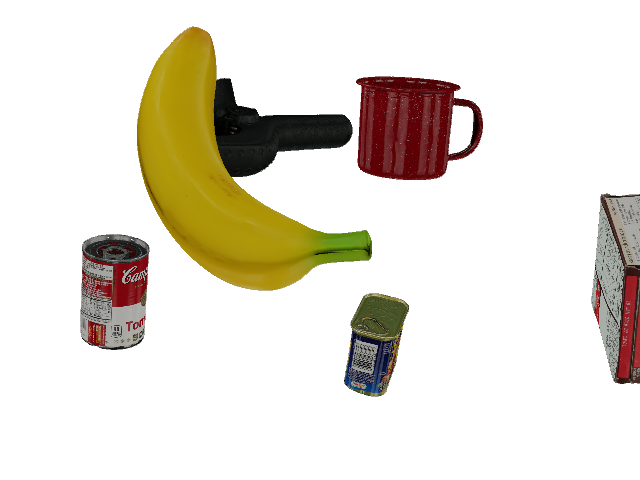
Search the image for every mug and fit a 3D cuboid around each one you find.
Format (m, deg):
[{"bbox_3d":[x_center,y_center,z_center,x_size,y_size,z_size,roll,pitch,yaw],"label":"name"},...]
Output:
[{"bbox_3d":[0.088,-0.101,0.960,0.117,0.081,0.093,2,15,-6],"label":"mug"}]

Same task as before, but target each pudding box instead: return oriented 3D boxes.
[{"bbox_3d":[0.211,0.030,0.722,0.039,0.090,0.113,0,27,4],"label":"pudding box"}]

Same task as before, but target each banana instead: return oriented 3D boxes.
[{"bbox_3d":[-0.049,-0.035,0.494,0.069,0.037,0.198,-21,46,-16],"label":"banana"}]

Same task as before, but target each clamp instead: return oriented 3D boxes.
[{"bbox_3d":[-0.066,-0.082,0.767,0.120,0.039,0.171,18,22,28],"label":"clamp"}]

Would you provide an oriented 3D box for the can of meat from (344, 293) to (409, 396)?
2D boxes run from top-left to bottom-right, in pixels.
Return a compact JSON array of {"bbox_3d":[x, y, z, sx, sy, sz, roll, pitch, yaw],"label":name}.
[{"bbox_3d":[0.065,0.124,1.264,0.057,0.084,0.102,13,25,10],"label":"can of meat"}]

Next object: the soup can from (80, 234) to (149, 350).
[{"bbox_3d":[-0.213,0.053,1.101,0.068,0.102,0.068,6,21,-2],"label":"soup can"}]
